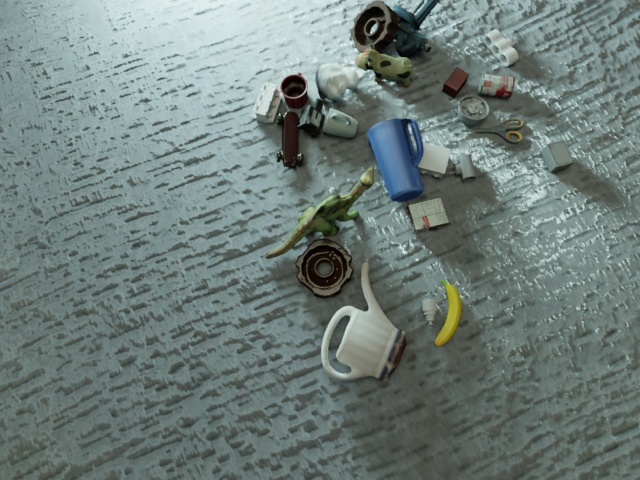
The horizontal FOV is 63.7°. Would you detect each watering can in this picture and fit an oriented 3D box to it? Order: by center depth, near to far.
[{"bbox_3d":[0.143,0.252,1.475,0.225,0.102,0.351,23,76,9],"label":"watering can"}]

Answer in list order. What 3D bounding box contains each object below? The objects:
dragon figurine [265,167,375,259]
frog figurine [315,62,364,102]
[{"bbox_3d":[0.005,-0.077,1.520,0.413,0.240,0.123,-37,81,-10],"label":"dragon figurine"},{"bbox_3d":[0.067,-0.535,1.719,0.159,0.120,0.141,-12,54,12],"label":"frog figurine"}]
